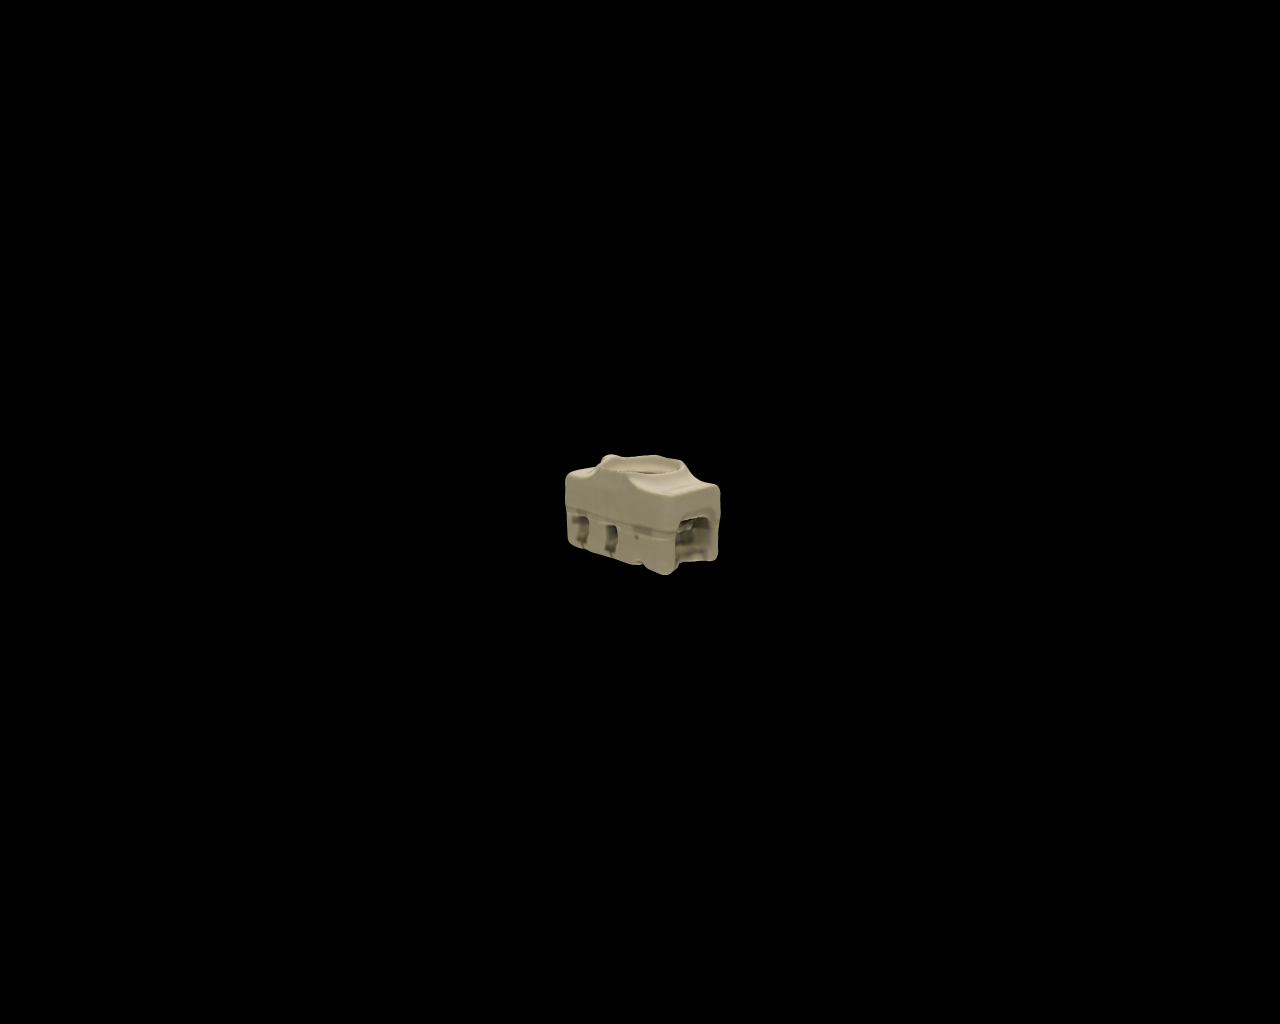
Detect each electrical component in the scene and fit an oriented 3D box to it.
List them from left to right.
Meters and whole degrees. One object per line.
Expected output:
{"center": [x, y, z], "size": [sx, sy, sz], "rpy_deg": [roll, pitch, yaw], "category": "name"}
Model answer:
{"center": [0.001, -0.003, 0.650], "size": [0.050, 0.055, 0.089], "rpy_deg": [-14, 20, -42], "category": "electrical component"}
